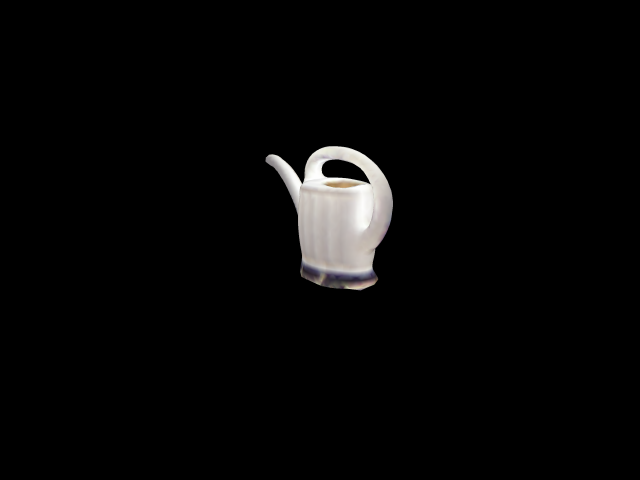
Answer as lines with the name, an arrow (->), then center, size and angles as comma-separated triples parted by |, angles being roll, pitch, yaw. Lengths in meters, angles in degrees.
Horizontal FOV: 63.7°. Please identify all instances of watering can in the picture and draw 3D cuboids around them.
watering can -> 0.003, -0.043, 0.850 | 0.104, 0.222, 0.349 | -6, 12, -32
